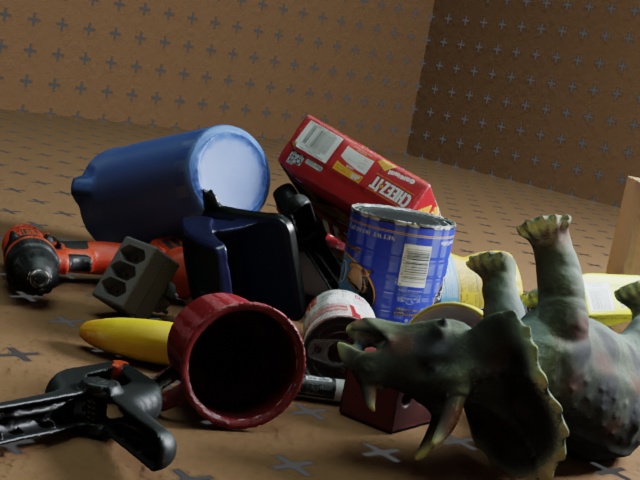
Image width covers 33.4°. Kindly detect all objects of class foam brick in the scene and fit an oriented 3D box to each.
[{"bbox_3d":[0.062,0.116,0.852,0.051,0.053,0.078,17,12,37],"label":"foam brick"}]

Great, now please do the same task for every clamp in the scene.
[{"bbox_3d":[-0.157,0.110,0.701,0.120,0.039,0.171,14,2,-11],"label":"clamp"},{"bbox_3d":[-0.008,0.001,1.146,0.036,0.164,0.210,-30,19,-3],"label":"clamp"}]

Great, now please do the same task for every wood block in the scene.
[{"bbox_3d":[0.347,0.046,1.103,0.090,0.206,0.091,11,9,3],"label":"wood block"}]

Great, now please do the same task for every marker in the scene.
[{"bbox_3d":[-0.033,0.115,0.858,0.121,0.020,0.020,8,9,-7],"label":"marker"}]

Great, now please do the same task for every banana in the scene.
[{"bbox_3d":[-0.100,0.092,0.893,0.197,0.037,0.070,9,-12,-16],"label":"banana"}]

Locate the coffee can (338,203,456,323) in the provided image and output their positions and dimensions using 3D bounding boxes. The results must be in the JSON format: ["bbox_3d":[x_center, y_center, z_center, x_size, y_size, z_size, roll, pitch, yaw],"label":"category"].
[{"bbox_3d":[0.068,0.043,1.027,0.103,0.140,0.103,9,9,-2],"label":"coffee can"}]

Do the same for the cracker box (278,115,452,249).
[{"bbox_3d":[0.055,-0.037,1.212,0.164,0.072,0.213,32,-10,21],"label":"cracker box"}]

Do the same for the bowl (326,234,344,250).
[{"bbox_3d":[0.016,0.021,1.378,0.162,0.055,0.162,9,10,-2],"label":"bowl"}]

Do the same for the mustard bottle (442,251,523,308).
[{"bbox_3d":[0.131,0.058,1.146,0.191,0.096,0.058,3,-9,-34],"label":"mustard bottle"}]

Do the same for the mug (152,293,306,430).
[{"bbox_3d":[-0.077,0.091,0.792,0.117,0.093,0.082,-31,16,-14],"label":"mug"}]

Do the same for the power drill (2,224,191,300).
[{"bbox_3d":[-0.226,0.024,1.086,0.187,0.057,0.185,6,10,-22],"label":"power drill"}]

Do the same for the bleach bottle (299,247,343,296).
[{"bbox_3d":[0.021,0.041,1.240,0.251,0.068,0.102,15,10,17],"label":"bleach bottle"}]

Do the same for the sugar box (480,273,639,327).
[{"bbox_3d":[0.228,0.076,1.066,0.093,0.048,0.177,3,-20,-34],"label":"sugar box"}]

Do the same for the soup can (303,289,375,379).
[{"bbox_3d":[0.018,0.086,0.930,0.068,0.068,0.102,10,11,-2],"label":"soup can"}]

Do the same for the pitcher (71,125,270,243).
[{"bbox_3d":[-0.156,-0.057,1.217,0.149,0.145,0.243,-42,20,-33],"label":"pitcher"}]
